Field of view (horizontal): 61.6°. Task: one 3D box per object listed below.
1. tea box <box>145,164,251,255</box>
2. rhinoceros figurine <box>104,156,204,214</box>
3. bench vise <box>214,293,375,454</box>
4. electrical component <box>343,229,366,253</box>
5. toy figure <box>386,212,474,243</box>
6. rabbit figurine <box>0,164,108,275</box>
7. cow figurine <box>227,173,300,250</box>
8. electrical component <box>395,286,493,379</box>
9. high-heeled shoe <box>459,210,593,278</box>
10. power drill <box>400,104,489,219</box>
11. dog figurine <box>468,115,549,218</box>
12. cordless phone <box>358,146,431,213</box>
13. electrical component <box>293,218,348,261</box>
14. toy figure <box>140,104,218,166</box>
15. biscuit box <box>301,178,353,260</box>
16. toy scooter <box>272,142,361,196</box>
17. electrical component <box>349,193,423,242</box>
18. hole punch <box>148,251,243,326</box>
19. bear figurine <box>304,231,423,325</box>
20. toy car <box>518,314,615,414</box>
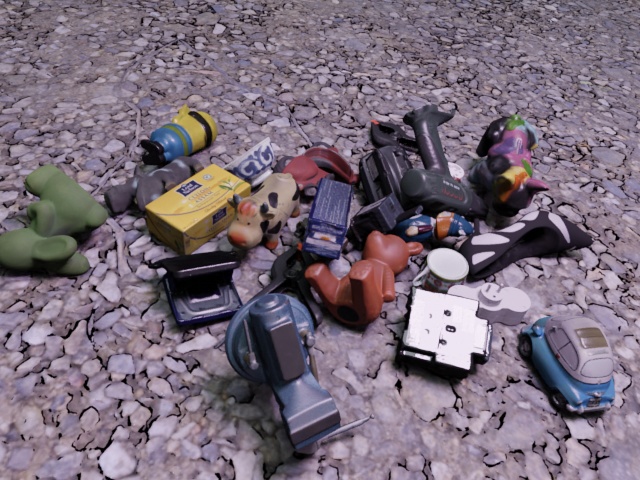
[{"bbox_3d":[-0.214,-0.057,0.963,0.098,0.068,0.169,29,49,19],"label":"tea box"},{"bbox_3d":[-0.302,-0.103,0.994,0.112,0.073,0.190,38,51,25],"label":"rhinoceros figurine"},{"bbox_3d":[-0.055,0.158,0.715,0.129,0.223,0.241,-32,22,-15],"label":"bench vise"},{"bbox_3d":[0.062,-0.012,0.991,0.063,0.021,0.094,35,50,25],"label":"electrical component"},{"bbox_3d":[0.197,-0.021,0.969,0.155,0.057,0.064,-8,31,11],"label":"toy figure"},{"bbox_3d":[-0.437,-0.007,0.872,0.159,0.121,0.170,36,68,17],"label":"rabbit figurine"},{"bbox_3d":[-0.096,-0.051,0.934,0.086,0.127,0.195,18,43,14],"label":"cow figurine"},{"bbox_3d":[0.188,0.141,0.804,0.134,0.058,0.115,14,66,7],"label":"electrical component"},{"bbox_3d":[0.375,0.022,0.964,0.249,0.086,0.145,7,46,6],"label":"high-heeled shoe"},{"bbox_3d":[0.232,-0.143,1.021,0.232,0.086,0.207,2,80,-42],"label":"power drill"},{"bbox_3d":[0.378,-0.146,1.047,0.108,0.191,0.219,16,14,-2],"label":"dog figurine"},{"bbox_3d":[0.178,-0.116,1.058,0.184,0.088,0.146,-7,70,-28],"label":"cordless phone"},{"bbox_3d":[-0.001,-0.002,0.930,0.102,0.078,0.045,32,53,23],"label":"electrical component"},{"bbox_3d":[-0.283,-0.204,1.097,0.089,0.082,0.180,36,40,0],"label":"toy figure"},{"bbox_3d":[0.016,-0.040,0.874,0.063,0.059,0.203,14,24,1],"label":"biscuit box"},{"bbox_3d":[0.002,-0.132,1.071,0.135,0.075,0.184,33,45,21],"label":"toy scooter"},{"bbox_3d":[0.114,-0.045,0.932,0.047,0.119,0.075,58,41,-10],"label":"electrical component"},{"bbox_3d":[-0.184,0.069,0.837,0.142,0.092,0.116,-12,17,-23],"label":"hole punch"},{"bbox_3d":[0.082,0.039,0.869,0.120,0.131,0.196,3,43,37],"label":"bear figurine"},{"bbox_3d":[0.376,0.167,0.796,0.109,0.102,0.162,-2,43,-9],"label":"toy car"}]
